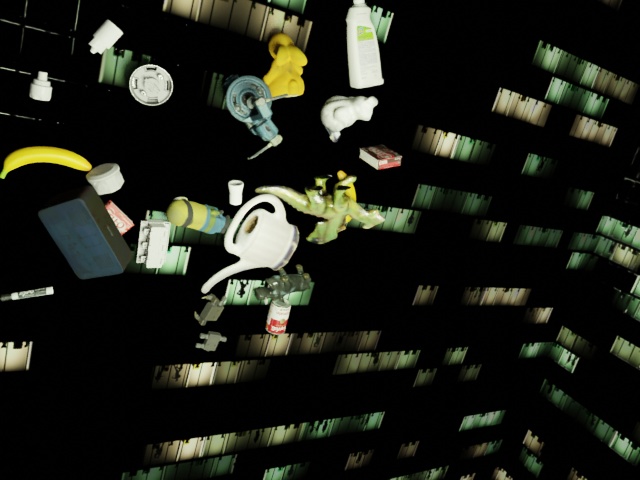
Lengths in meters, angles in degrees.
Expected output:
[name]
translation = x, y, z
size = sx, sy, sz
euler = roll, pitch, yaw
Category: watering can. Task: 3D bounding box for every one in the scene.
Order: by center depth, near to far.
[watering can]
translation = -0.197, 0.030, 1.545
size = 0.347, 0.222, 0.105
euler = -60, 36, 4

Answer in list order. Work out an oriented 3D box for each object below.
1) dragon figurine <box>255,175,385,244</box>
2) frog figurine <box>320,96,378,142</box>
[dragon figurine]
translation = 0.005, -0.082, 1.623
size = 0.125, 0.411, 0.237
euler = -106, 15, -56
[frog figurine]
translation = 0.082, -0.378, 1.496
size = 0.122, 0.140, 0.157
euler = 51, 135, -8
